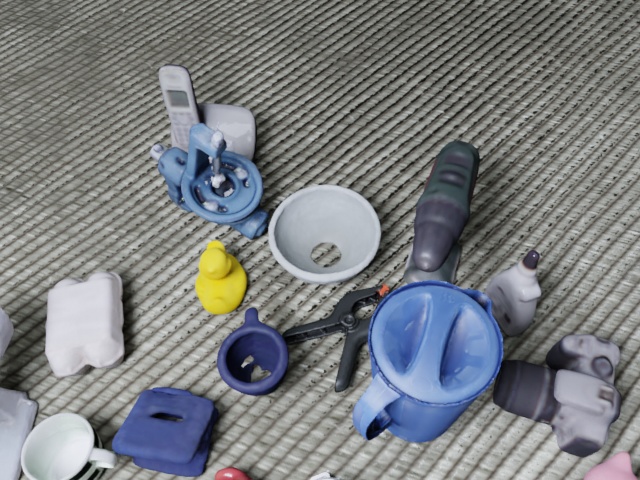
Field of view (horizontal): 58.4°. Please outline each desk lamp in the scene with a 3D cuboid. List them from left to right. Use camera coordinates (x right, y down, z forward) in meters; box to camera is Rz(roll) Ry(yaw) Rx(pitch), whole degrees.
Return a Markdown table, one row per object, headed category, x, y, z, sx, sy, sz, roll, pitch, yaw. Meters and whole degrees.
| category | x | y | z | sx | sy | sz | roll | pitch | yaw |
| --- | --- | --- | --- | --- | --- | --- | --- | --- | --- |
| desk lamp | -0.437 | 0.190 | 0.695 | 0.118 | 0.214 | 0.203 | -3 | 59 | 2 |

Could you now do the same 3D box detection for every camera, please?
| category | x | y | z | sx | sy | sz | roll | pitch | yaw |
| --- | --- | --- | --- | --- | --- | --- | --- | --- | --- |
| camera | 0.299 | 0.181 | 0.726 | 0.136 | 0.101 | 0.143 | 15 | 61 | 12 |

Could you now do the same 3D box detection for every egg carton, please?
| category | x | y | z | sx | sy | sz | roll | pitch | yaw |
| --- | --- | --- | --- | --- | --- | --- | --- | --- | --- |
| egg carton | -0.332 | 0.118 | 0.817 | 0.107 | 0.069 | 0.150 | -12 | 59 | -4 |

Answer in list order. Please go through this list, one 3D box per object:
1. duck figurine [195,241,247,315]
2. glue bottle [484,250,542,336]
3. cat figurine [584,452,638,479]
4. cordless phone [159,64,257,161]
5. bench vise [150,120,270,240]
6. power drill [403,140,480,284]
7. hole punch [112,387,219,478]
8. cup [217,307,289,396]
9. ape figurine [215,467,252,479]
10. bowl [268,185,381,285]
| category | x | y | z | sx | sy | sz | roll | pitch | yaw |
| --- | --- | --- | --- | --- | --- | --- | --- | --- | --- |
| duck figurine | -0.150 | 0.051 | 0.838 | 0.077 | 0.086 | 0.104 | -6 | 59 | 0 |
| glue bottle | 0.262 | 0.062 | 0.758 | 0.037 | 0.173 | 0.078 | -21 | 60 | -9 |
| cat figurine | 0.310 | 0.302 | 0.643 | 0.128 | 0.118 | 0.067 | -34 | 63 | -16 |
| cordless phone | -0.182 | -0.203 | 0.936 | 0.147 | 0.185 | 0.094 | 1 | 59 | 4 |
| bench vise | -0.182 | -0.099 | 0.852 | 0.207 | 0.220 | 0.121 | 13 | 60 | 11 |
| power drill | 0.165 | -0.013 | 0.788 | 0.075 | 0.208 | 0.230 | 14 | 61 | 12 |
| hole punch | -0.193 | 0.237 | 0.725 | 0.108 | 0.091 | 0.101 | 7 | 59 | 7 |
| cup | -0.084 | 0.158 | 0.764 | 0.091 | 0.095 | 0.117 | -7 | 59 | -1 |
| ape figurine | -0.103 | 0.308 | 0.676 | 0.076 | 0.092 | 0.078 | 6 | 59 | 7 |
| bowl | 0.008 | 0.003 | 0.865 | 0.167 | 0.075 | 0.167 | -1 | 59 | 2 |
